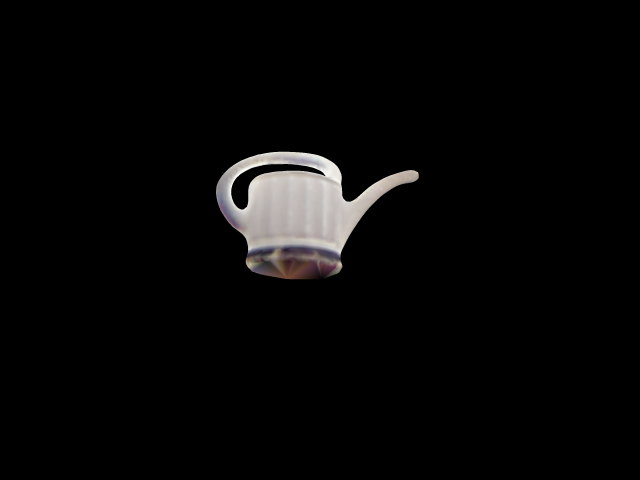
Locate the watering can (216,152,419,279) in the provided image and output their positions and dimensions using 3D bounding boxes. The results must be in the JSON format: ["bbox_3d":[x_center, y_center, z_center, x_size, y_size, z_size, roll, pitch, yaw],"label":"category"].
[{"bbox_3d":[0.003,-0.043,0.850,0.348,0.228,0.102,3,-21,-7],"label":"watering can"}]
